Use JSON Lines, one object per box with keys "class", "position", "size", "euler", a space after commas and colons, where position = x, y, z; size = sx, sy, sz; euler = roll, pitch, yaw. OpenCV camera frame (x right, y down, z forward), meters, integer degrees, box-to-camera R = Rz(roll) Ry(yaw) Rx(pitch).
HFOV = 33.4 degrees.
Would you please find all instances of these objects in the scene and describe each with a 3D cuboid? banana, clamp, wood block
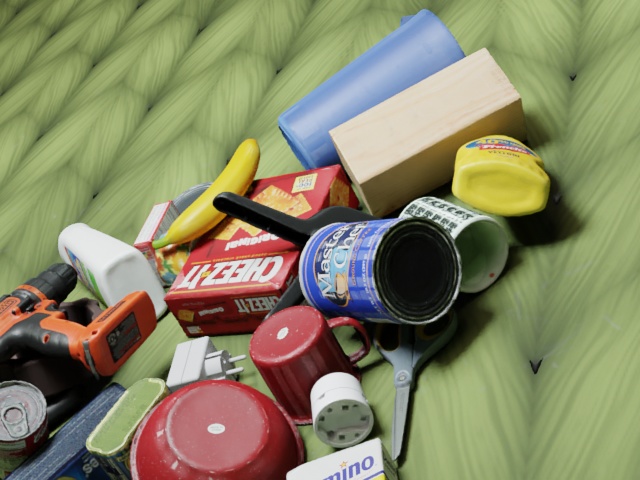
{"class": "banana", "position": [-0.123, -0.059, 1.286], "size": [0.070, 0.037, 0.197], "euler": [13, 51, 41]}
{"class": "clamp", "position": [-0.338, 0.217, 1.197], "size": [0.120, 0.039, 0.171], "euler": [-14, 33, 29]}
{"class": "wood block", "position": [0.128, -0.123, 1.248], "size": [0.206, 0.090, 0.090], "euler": [-28, 59, 0]}
{"class": "clamp", "position": [-0.008, 0.001, 1.150], "size": [0.209, 0.036, 0.164], "euler": [-16, 67, -31]}

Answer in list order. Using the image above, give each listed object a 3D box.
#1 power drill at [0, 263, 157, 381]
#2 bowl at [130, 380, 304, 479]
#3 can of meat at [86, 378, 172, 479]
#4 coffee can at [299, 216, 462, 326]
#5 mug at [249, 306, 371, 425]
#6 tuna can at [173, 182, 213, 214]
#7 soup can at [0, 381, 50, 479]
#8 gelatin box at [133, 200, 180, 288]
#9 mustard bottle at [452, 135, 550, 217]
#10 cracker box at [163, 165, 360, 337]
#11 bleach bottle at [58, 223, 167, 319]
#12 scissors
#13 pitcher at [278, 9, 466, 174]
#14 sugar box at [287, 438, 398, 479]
{"class": "power drill", "position": [-0.277, 0.087, 1.184], "size": [0.188, 0.057, 0.184], "euler": [2, 33, 28]}
{"class": "bowl", "position": [-0.093, 0.183, 0.967], "size": [0.162, 0.055, 0.162], "euler": [2, 49, -3]}
{"class": "can of meat", "position": [-0.170, 0.198, 1.046], "size": [0.058, 0.084, 0.102], "euler": [0, 41, 40]}
{"class": "coffee can", "position": [0.057, 0.031, 1.049], "size": [0.102, 0.102, 0.141], "euler": [-44, 19, -24]}
{"class": "mug", "position": [-0.007, 0.114, 1.044], "size": [0.117, 0.081, 0.093], "euler": [-25, 31, 5]}
{"class": "tuna can", "position": [-0.162, -0.038, 1.430], "size": [0.086, 0.033, 0.086], "euler": [-20, 32, 13]}
{"class": "soup can", "position": [-0.316, 0.201, 1.110], "size": [0.068, 0.102, 0.068], "euler": [5, 52, -7]}
{"class": "gelatin box", "position": [-0.196, 0.004, 1.357], "size": [0.030, 0.073, 0.089], "euler": [-13, 34, 23]}
{"class": "mustard bottle", "position": [0.194, -0.076, 1.151], "size": [0.096, 0.058, 0.191], "euler": [8, 16, 6]}
{"class": "cracker box", "position": [-0.065, 0.010, 1.249], "size": [0.164, 0.072, 0.213], "euler": [-8, 38, 31]}
{"class": "bleach bottle", "position": [-0.281, 0.036, 1.373], "size": [0.068, 0.102, 0.251], "euler": [-32, 24, -20]}
{"class": "scissors", "position": [0.097, 0.123, 1.014], "size": [0.096, 0.016, 0.202], "euler": [-23, 32, 8]}
{"class": "pitcher", "position": [0.077, -0.168, 1.359], "size": [0.243, 0.145, 0.149], "euler": [-34, 19, -2]}
{"class": "sugar box", "position": [0.021, 0.247, 0.866], "size": [0.093, 0.048, 0.176], "euler": [-22, 33, 11]}
